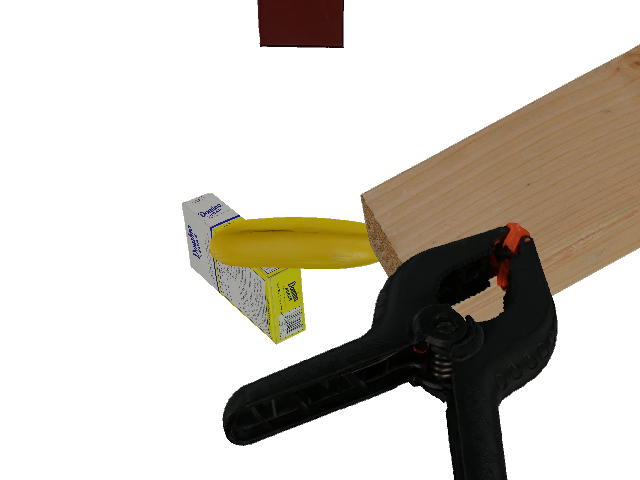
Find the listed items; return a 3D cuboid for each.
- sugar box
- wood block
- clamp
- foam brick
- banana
[{"bbox_3d":[-0.084,0.027,1.152,0.048,0.093,0.176,-23,41,-25],"label":"sugar box"},{"bbox_3d":[0.137,-0.025,0.645,0.206,0.091,0.090,-29,-21,-4],"label":"wood block"},{"bbox_3d":[0.056,0.055,0.444,0.120,0.039,0.171,34,53,23],"label":"clamp"},{"bbox_3d":[-0.019,-0.204,0.978,0.078,0.051,0.053,0,16,-4],"label":"foam brick"},{"bbox_3d":[-0.023,0.005,0.805,0.198,0.037,0.069,1,-15,35],"label":"banana"}]
